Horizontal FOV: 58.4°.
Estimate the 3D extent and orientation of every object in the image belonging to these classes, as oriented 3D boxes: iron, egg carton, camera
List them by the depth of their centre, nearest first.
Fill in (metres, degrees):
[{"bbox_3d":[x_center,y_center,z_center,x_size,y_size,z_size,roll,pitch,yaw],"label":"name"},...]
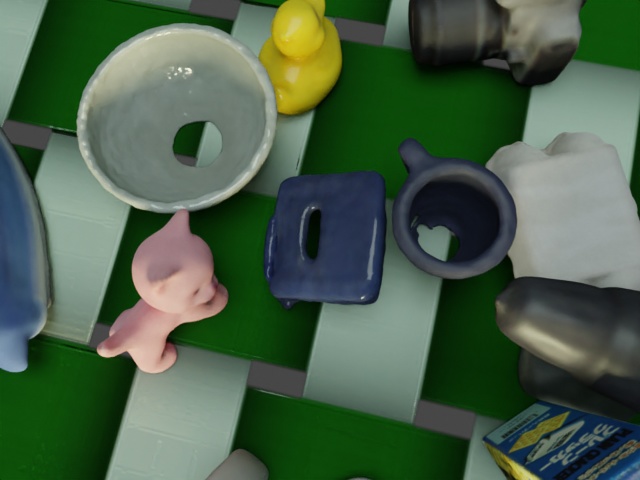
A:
[{"bbox_3d":[-0.312,-0.015,0.461,0.118,0.141,0.258,-12,78,1],"label":"iron"},{"bbox_3d":[0.200,-0.013,0.469,0.107,0.069,0.150,-13,78,1],"label":"egg carton"},{"bbox_3d":[0.146,-0.213,0.495,0.136,0.101,0.143,-8,78,2],"label":"camera"}]

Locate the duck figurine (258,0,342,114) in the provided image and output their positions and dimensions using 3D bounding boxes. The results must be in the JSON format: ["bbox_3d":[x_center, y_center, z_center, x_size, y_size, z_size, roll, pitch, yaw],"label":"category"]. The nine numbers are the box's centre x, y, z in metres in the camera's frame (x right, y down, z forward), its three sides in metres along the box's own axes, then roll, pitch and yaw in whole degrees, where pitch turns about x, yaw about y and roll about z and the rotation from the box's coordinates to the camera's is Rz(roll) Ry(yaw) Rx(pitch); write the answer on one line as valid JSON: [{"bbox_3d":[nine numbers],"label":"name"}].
[{"bbox_3d":[-0.021,-0.169,0.504,0.077,0.086,0.105,21,81,7],"label":"duck figurine"}]

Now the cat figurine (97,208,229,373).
[{"bbox_3d":[-0.125,0.043,0.451,0.067,0.118,0.128,39,83,10],"label":"cat figurine"}]

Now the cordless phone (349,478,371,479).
[{"bbox_3d":[-0.006,0.236,0.372,0.147,0.185,0.094,-27,78,-2],"label":"cordless phone"}]

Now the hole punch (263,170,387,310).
[{"bbox_3d":[0.004,0.002,0.466,0.101,0.091,0.109,4,79,4],"label":"hole punch"}]

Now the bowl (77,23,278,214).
[{"bbox_3d":[-0.115,-0.096,0.500,0.167,0.075,0.167,-1,79,3],"label":"bowl"}]

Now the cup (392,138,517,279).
[{"bbox_3d":[0.094,-0.020,0.463,0.091,0.095,0.117,-30,79,-3],"label":"cup"}]

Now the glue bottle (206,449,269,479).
[{"bbox_3d":[-0.078,0.194,0.391,0.037,0.173,0.078,32,82,9],"label":"glue bottle"}]

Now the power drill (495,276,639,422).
[{"bbox_3d":[0.207,0.084,0.378,0.229,0.208,0.076,16,80,6],"label":"power drill"}]
